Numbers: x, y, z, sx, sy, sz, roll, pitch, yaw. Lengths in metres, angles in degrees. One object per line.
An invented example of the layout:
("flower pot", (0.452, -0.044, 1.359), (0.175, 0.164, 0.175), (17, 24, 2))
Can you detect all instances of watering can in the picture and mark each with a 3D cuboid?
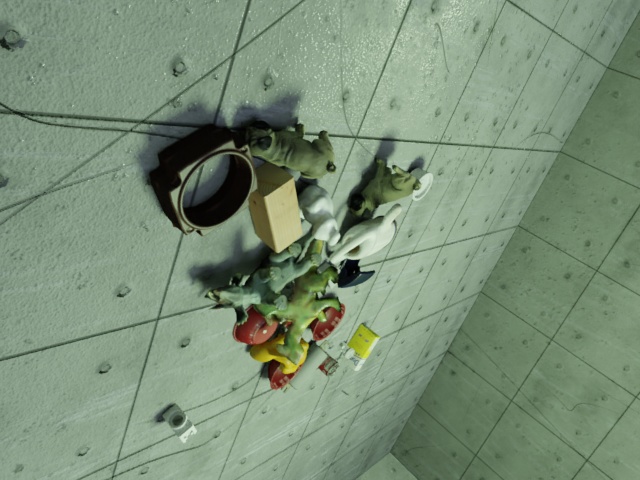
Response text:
("watering can", (0.173, -0.025, 1.619), (0.342, 0.105, 0.226), (-38, 169, 37))

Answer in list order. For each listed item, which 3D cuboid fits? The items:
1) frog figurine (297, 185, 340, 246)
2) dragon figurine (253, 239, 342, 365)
("frog figurine", (0.004, -0.069, 1.365), (0.124, 0.161, 0.134), (-41, 147, -21))
("dragon figurine", (-0.075, 0.149, 1.482), (0.244, 0.122, 0.410), (-8, 91, -25))
